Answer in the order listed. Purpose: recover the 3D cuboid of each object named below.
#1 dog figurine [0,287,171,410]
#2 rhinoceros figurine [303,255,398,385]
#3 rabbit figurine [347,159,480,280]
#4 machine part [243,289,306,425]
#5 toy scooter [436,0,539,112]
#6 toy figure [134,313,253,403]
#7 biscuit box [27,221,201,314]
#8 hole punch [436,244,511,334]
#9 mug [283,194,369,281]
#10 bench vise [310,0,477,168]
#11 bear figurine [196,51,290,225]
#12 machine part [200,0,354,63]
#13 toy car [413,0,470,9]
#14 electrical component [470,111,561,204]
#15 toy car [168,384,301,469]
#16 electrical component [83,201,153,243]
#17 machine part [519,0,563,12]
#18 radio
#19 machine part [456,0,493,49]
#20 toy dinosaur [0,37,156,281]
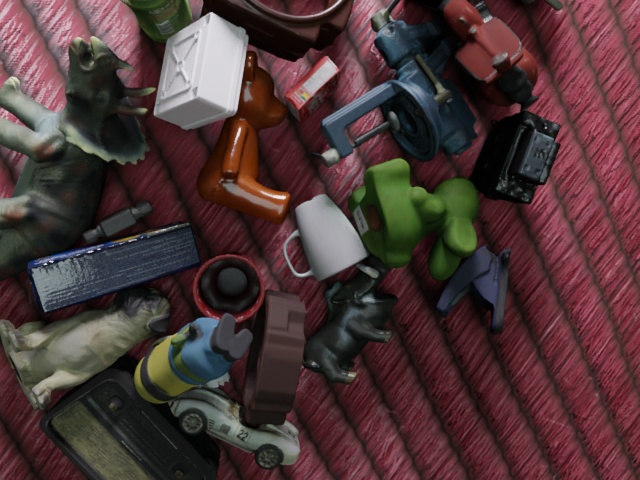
[{"bbox_3d":[-0.310,0.129,0.726,0.190,0.172,0.121,-25,108,-38],"label":"dog figurine"},{"bbox_3d":[0.047,0.112,0.770,0.112,0.073,0.190,33,94,2],"label":"rhinoceros figurine"},{"bbox_3d":[0.147,-0.035,0.710,0.170,0.121,0.159,-14,64,-20],"label":"rabbit figurine"},{"bbox_3d":[-0.060,0.152,0.711,0.056,0.179,0.179,10,95,-10],"label":"machine part"},{"bbox_3d":[0.217,-0.214,0.654,0.075,0.135,0.183,-41,128,21],"label":"toy scooter"},{"bbox_3d":[-0.168,0.151,0.683,0.180,0.089,0.082,-26,94,38],"label":"toy figure"},{"bbox_3d":[-0.263,0.030,0.694,0.203,0.059,0.062,-17,103,-25],"label":"biscuit box"},{"bbox_3d":[0.218,0.067,0.755,0.092,0.142,0.115,10,79,20],"label":"hole punch"},{"bbox_3d":[-0.002,-0.002,0.748,0.110,0.081,0.107,-25,88,3],"label":"mug"},{"bbox_3d":[0.092,-0.184,0.711,0.241,0.129,0.223,-33,103,-11],"label":"bench vise"},{"bbox_3d":[-0.084,-0.131,0.703,0.132,0.120,0.195,20,87,-15],"label":"bear figurine"},{"bbox_3d":[-0.051,-0.343,0.661,0.201,0.087,0.201,18,80,-22],"label":"machine part"},{"bbox_3d":[0.157,-0.361,0.675,0.109,0.161,0.103,21,94,7],"label":"toy car"},{"bbox_3d":[0.266,-0.111,0.733,0.058,0.134,0.114,17,92,-8],"label":"electrical component"},{"bbox_3d":[-0.119,0.258,0.761,0.202,0.073,0.056,29,96,-9],"label":"toy car"},{"bbox_3d":[-0.267,-0.025,0.709,0.094,0.063,0.021,-31,108,-17],"label":"electrical component"},{"bbox_3d":[0.247,-0.402,0.726,0.243,0.079,0.079,36,91,-8],"label":"machine part"},{"bbox_3d":[-0.253,0.280,0.748,0.131,0.073,0.229,-40,100,-1],"label":"radio"},{"bbox_3d":[0.234,-0.262,0.761,0.084,0.039,0.138,-28,97,-8],"label":"machine part"},{"bbox_3d":[-0.345,-0.063,0.682,0.192,0.131,0.404,21,103,-17],"label":"toy dinosaur"}]
